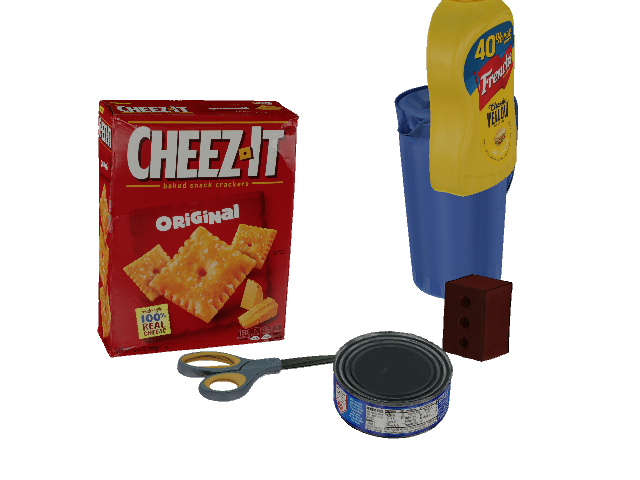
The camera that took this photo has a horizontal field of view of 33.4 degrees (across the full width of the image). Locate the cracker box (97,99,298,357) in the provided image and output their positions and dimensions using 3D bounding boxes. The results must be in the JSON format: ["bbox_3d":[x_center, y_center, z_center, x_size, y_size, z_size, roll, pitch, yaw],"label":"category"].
[{"bbox_3d":[-0.109,-0.012,0.935,0.164,0.214,0.072,-3,19,-22],"label":"cracker box"}]

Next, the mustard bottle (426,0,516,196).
[{"bbox_3d":[0.125,-0.140,0.878,0.058,0.192,0.096,17,34,38],"label":"mustard bottle"}]

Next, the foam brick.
[{"bbox_3d":[0.163,0.080,1.107,0.053,0.078,0.051,12,17,41],"label":"foam brick"}]

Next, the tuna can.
[{"bbox_3d":[0.051,0.103,0.770,0.086,0.034,0.086,0,31,0],"label":"tuna can"}]

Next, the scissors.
[{"bbox_3d":[-0.058,0.150,1.191,0.201,0.016,0.096,4,25,-14],"label":"scissors"}]

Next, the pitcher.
[{"bbox_3d":[0.167,-0.061,1.267,0.149,0.243,0.145,-3,24,3],"label":"pitcher"}]
